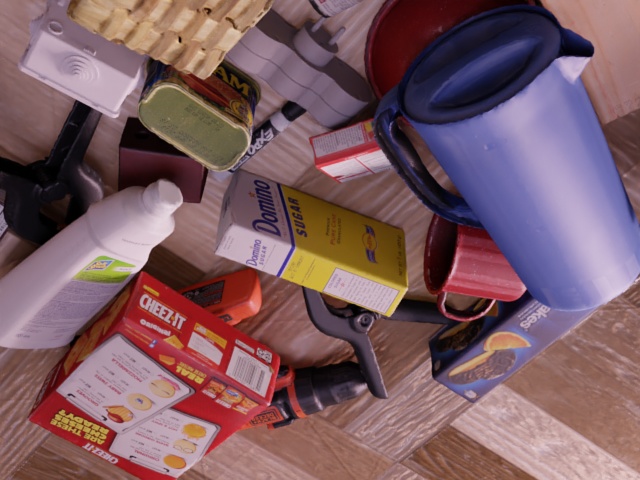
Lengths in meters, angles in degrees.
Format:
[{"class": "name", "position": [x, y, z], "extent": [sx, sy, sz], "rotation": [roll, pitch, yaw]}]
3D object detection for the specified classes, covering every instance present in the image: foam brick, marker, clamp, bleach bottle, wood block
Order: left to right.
[{"class": "clamp", "position": [-0.255, -0.053, 0.955], "extent": [0.164, 0.036, 0.210], "rotation": [-21, 146, -21]}, {"class": "bleach bottle", "position": [-0.208, 0.020, 0.984], "extent": [0.251, 0.068, 0.102], "rotation": [-35, 157, 34]}, {"class": "foam brick", "position": [-0.140, -0.072, 0.965], "extent": [0.078, 0.053, 0.051], "rotation": [7, 126, -4]}, {"class": "marker", "position": [-0.053, -0.094, 0.966], "extent": [0.121, 0.020, 0.020], "rotation": [-37, 117, 26]}, {"class": "clamp", "position": [0.053, 0.070, 1.070], "extent": [0.120, 0.039, 0.171], "rotation": [-43, 112, 0]}, {"class": "wood block", "position": [0.213, -0.207, 0.829], "extent": [0.090, 0.091, 0.206], "rotation": [-25, 122, 18]}]

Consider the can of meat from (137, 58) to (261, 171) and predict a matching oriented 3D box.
[{"class": "can of meat", "position": [-0.103, -0.116, 0.911], "extent": [0.102, 0.084, 0.058], "rotation": [32, 121, -20]}]

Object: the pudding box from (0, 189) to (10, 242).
[{"class": "pudding box", "position": [-0.349, -0.033, 1.011], "extent": [0.113, 0.039, 0.090], "rotation": [31, 120, -22]}]

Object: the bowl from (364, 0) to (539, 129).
[{"class": "bowl", "position": [0.118, -0.144, 0.901], "extent": [0.162, 0.055, 0.162], "rotation": [1, 126, 1]}]

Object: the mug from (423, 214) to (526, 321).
[{"class": "mug", "position": [0.147, 0.023, 1.000], "extent": [0.081, 0.093, 0.117], "rotation": [10, 108, -12]}]

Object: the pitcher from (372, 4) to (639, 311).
[{"class": "pitcher", "position": [0.163, -0.054, 0.860], "extent": [0.145, 0.149, 0.242], "rotation": [-41, 124, -7]}]

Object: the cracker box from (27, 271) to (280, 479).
[{"class": "cracker box", "position": [-0.165, 0.144, 1.052], "extent": [0.164, 0.072, 0.214], "rotation": [33, 132, -17]}]

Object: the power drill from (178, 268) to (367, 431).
[{"class": "power drill", "position": [-0.061, 0.118, 1.101], "extent": [0.184, 0.057, 0.187], "rotation": [-18, 124, 15]}]

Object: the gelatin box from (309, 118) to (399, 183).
[{"class": "gelatin box", "position": [0.038, -0.080, 0.938], "extent": [0.073, 0.030, 0.089], "rotation": [-16, 170, 14]}]

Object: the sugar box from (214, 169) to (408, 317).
[{"class": "sugar box", "position": [-0.006, 0.001, 0.990], "extent": [0.176, 0.093, 0.048], "rotation": [22, 124, -14]}]

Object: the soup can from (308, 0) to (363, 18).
[{"class": "soup can", "position": [0.034, -0.226, 0.834], "extent": [0.102, 0.068, 0.068], "rotation": [-24, 122, 19]}]
